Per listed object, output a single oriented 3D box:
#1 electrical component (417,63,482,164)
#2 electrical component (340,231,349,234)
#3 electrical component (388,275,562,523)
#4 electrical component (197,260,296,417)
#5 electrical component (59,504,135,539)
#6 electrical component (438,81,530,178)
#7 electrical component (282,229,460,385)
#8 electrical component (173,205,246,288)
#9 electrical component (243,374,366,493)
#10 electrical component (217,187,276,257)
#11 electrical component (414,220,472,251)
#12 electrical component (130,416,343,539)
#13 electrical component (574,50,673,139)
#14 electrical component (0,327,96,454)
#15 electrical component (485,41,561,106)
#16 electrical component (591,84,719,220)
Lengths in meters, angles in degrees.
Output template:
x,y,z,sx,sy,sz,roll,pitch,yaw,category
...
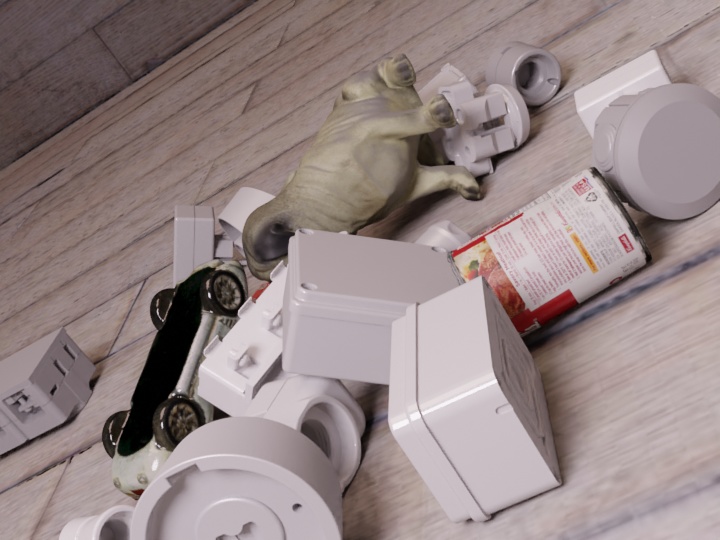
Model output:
x,y,z,sx,sy,sz,roll,pitch,yaw,category
0.071,-0.131,0.980,0.096,0.061,0.061,-41,21,7,electrical component
0.000,0.000,0.801,0.043,0.062,0.043,-30,22,14,electrical component
0.057,0.065,0.557,0.057,0.078,0.113,-26,23,15,electrical component
-0.057,0.052,0.760,0.121,0.063,0.078,-51,-15,-35,electrical component
-0.172,0.180,0.713,0.065,0.044,0.044,-19,26,47,electrical component
0.103,-0.121,0.892,0.057,0.078,0.058,-20,15,-20,electrical component
0.007,0.024,0.677,0.109,0.056,0.108,8,22,-7,electrical component
-0.144,-0.017,1.053,0.076,0.083,0.047,1,19,-10,electrical component
-0.040,0.108,0.645,0.059,0.053,0.095,-18,27,39,electrical component
-0.073,-0.032,0.937,0.064,0.099,0.099,-47,23,-11,electrical component
0.051,-0.001,0.755,0.062,0.043,0.043,-44,23,-16,electrical component
-0.060,0.129,0.566,0.108,0.108,0.060,-30,16,15,electrical component
0.193,-0.109,0.760,0.066,0.047,0.076,-27,23,21,electrical component
-0.336,0.131,1.036,0.150,0.061,0.089,-27,23,21,electrical component
0.147,-0.174,0.959,0.055,0.055,0.047,-38,25,-6,electrical component
0.183,-0.072,0.654,0.080,0.080,0.051,-38,16,-7,electrical component
